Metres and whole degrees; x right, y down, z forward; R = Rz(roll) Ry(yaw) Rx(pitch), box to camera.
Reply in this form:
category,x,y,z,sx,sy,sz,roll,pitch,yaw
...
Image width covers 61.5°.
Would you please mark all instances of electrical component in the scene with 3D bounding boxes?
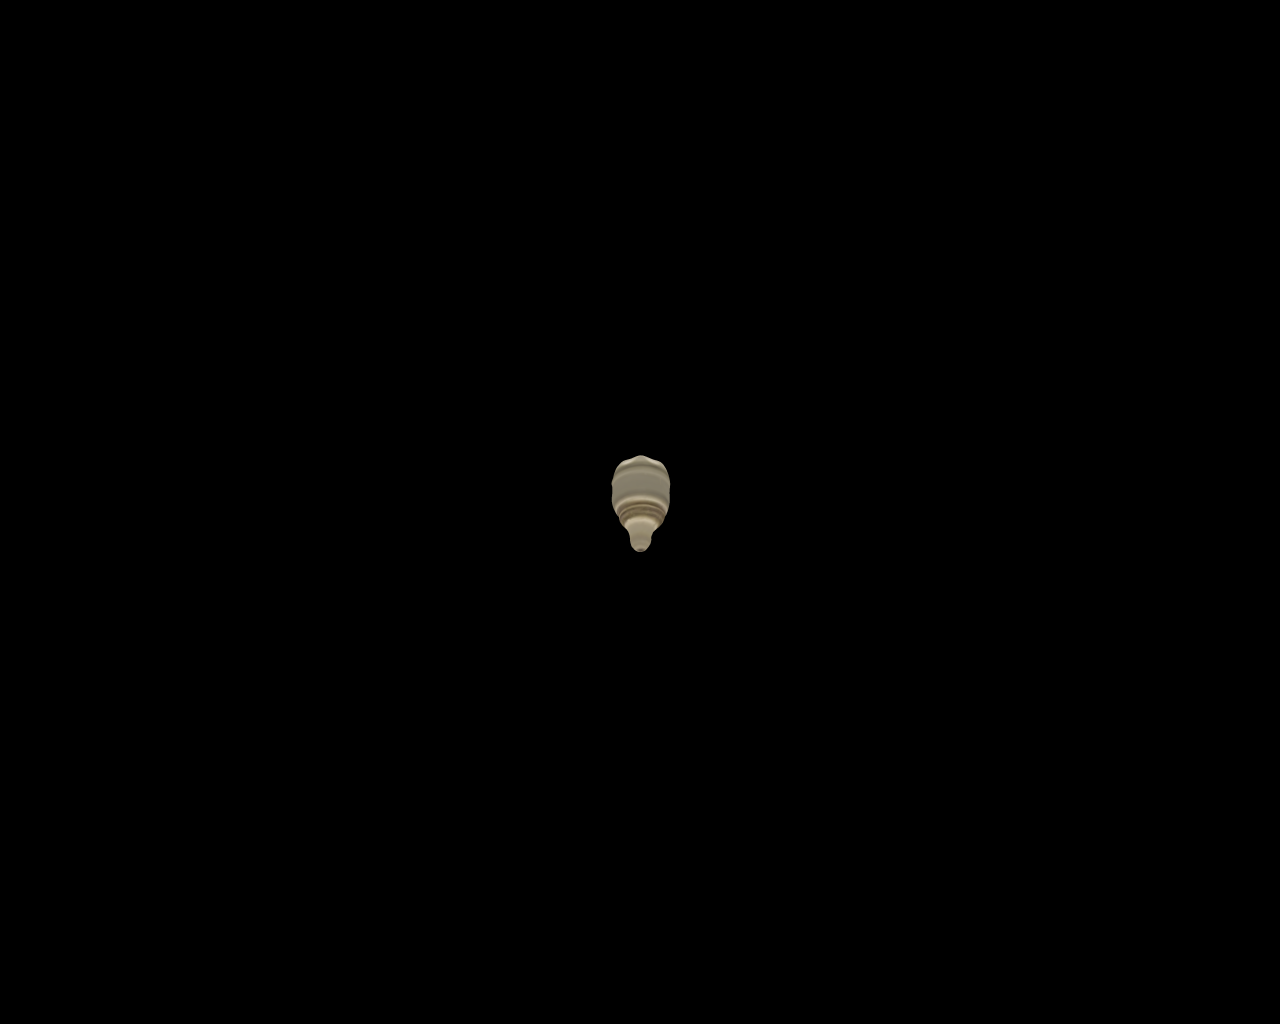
category,x,y,z,sx,sy,sz,roll,pitch,yaw
electrical component,0.001,-0.003,0.650,0.035,0.061,0.035,0,-33,0
